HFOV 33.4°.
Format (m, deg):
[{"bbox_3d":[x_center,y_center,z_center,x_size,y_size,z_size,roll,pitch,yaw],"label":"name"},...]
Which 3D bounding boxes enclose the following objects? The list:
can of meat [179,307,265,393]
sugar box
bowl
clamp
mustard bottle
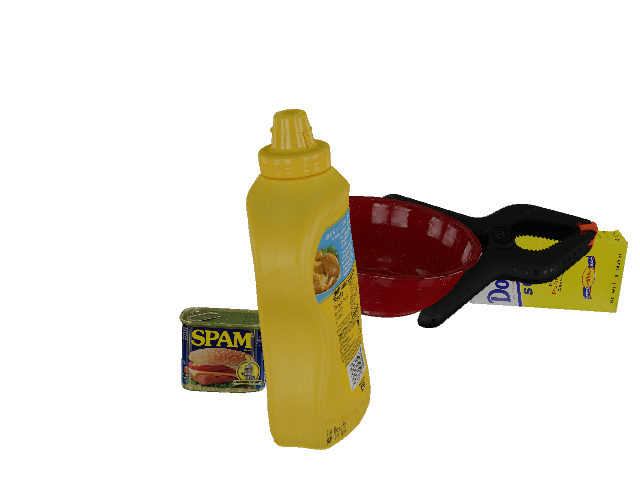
[{"bbox_3d":[-0.109,0.125,1.215,0.102,0.084,0.057,3,13,1],"label":"can of meat"},{"bbox_3d":[0.264,0.032,1.257,0.176,0.093,0.048,2,20,-1],"label":"sugar box"},{"bbox_3d":[0.048,0.018,0.876,0.162,0.055,0.162,6,24,-3],"label":"bowl"},{"bbox_3d":[0.169,0.014,1.033,0.210,0.164,0.036,-2,-42,-5],"label":"clamp"},{"bbox_3d":[-0.008,0.018,0.625,0.058,0.191,0.096,2,21,19],"label":"mustard bottle"}]
